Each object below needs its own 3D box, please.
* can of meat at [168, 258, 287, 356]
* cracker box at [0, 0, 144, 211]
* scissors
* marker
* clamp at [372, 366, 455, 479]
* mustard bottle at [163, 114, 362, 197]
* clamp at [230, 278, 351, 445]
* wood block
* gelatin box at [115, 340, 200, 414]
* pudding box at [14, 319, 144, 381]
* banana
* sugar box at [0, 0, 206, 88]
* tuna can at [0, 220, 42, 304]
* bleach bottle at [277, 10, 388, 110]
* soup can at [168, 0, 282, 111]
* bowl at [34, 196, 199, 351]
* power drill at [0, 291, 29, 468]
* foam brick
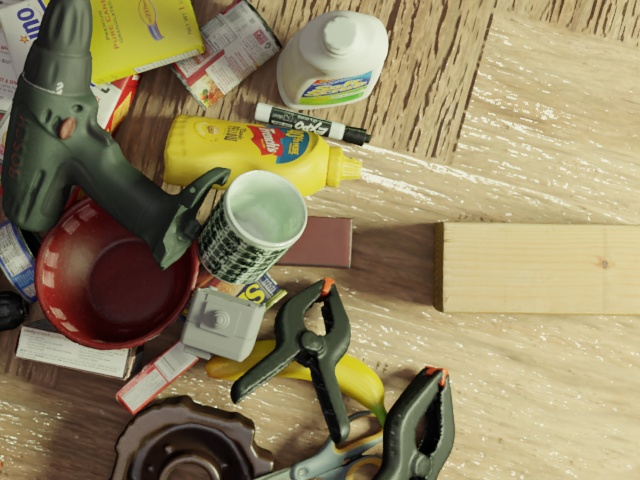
[{"bbox_3d":[-0.098,0.055,1.081,0.102,0.057,0.084,-40,89,1],"label":"can of meat"},{"bbox_3d":[-0.280,-0.145,1.068,0.164,0.072,0.214,25,90,-2],"label":"cracker box"},{"bbox_3d":[-0.006,0.245,1.072,0.201,0.016,0.096,-31,103,-20],"label":"scissors"},{"bbox_3d":[-0.007,-0.118,1.094,0.121,0.020,0.020,14,91,-1],"label":"marker"},{"bbox_3d":[0.097,0.233,1.073,0.164,0.036,0.210,36,69,-39],"label":"clamp"},{"bbox_3d":[-0.054,-0.080,1.058,0.191,0.096,0.058,7,120,-1],"label":"mustard bottle"},{"bbox_3d":[-0.022,0.109,1.043,0.120,0.039,0.171,20,50,-19],"label":"clamp"},{"bbox_3d":[0.220,0.028,1.063,0.206,0.090,0.091,1,90,0],"label":"wood block"},{"bbox_3d":[-0.159,0.133,1.074,0.089,0.073,0.030,-40,90,2],"label":"gelatin box"},{"bbox_3d":[-0.238,0.108,1.064,0.113,0.090,0.039,10,90,-1],"label":"pudding box"},{"bbox_3d":[-0.015,0.133,1.076,0.197,0.069,0.037,17,126,-8],"label":"banana"},{"bbox_3d":[-0.206,-0.198,1.011,0.176,0.048,0.093,-18,91,-3],"label":"sugar box"},{"bbox_3d":[-0.294,0.019,1.065,0.033,0.086,0.086,-30,91,-2],"label":"tuna can"},{"bbox_3d":[0.007,-0.167,0.977,0.102,0.251,0.068,-7,91,0],"label":"bleach bottle"},{"bbox_3d":[-0.097,-0.187,1.068,0.102,0.068,0.068,-38,91,0],"label":"soup can"},{"bbox_3d":[-0.191,0.033,1.034,0.162,0.055,0.162,-2,72,6],"label":"bowl"},{"bbox_3d":[-0.376,0.149,1.083,0.184,0.057,0.187,-9,88,4],"label":"power drill"},{"bbox_3d":[-0.007,0.001,1.081,0.078,0.053,0.051,2,91,-1],"label":"foam brick"}]
